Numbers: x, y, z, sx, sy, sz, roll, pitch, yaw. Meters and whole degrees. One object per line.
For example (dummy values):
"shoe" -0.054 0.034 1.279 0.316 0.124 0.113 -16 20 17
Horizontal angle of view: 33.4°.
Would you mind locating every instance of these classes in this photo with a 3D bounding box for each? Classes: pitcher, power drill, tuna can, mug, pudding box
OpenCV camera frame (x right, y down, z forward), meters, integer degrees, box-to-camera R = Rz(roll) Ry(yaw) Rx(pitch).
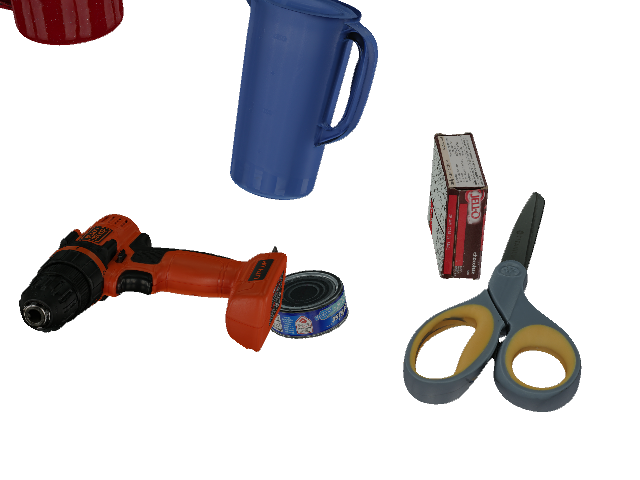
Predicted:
"pitcher" -0.030 -0.173 1.294 0.144 0.243 0.149 6 24 -15
"power drill" -0.129 0.037 0.865 0.188 0.057 0.184 12 24 6
"tuna can" -0.015 0.065 1.114 0.086 0.034 0.086 -8 27 4
"mug" -0.203 -0.197 0.789 0.117 0.081 0.093 -1 36 1
"pudding box" 0.120 -0.032 0.934 0.039 0.090 0.113 0 30 -2

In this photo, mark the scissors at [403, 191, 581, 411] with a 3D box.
"scissors" 0.118 0.031 0.582 0.096 0.016 0.201 19 39 30
